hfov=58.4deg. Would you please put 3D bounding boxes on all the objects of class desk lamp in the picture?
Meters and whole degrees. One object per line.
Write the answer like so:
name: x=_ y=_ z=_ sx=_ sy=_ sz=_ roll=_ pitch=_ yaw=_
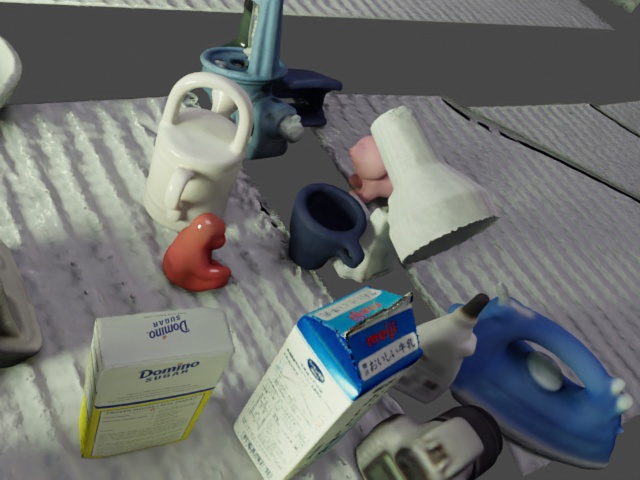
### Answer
desk lamp: x=0.089 y=-0.039 z=0.694 sx=0.118 sy=0.213 sz=0.203 roll=-14 pitch=58 yaw=-36

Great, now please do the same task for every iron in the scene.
iron: x=0.263 y=0.156 z=0.659 sx=0.258 sy=0.141 sz=0.119 roll=35 pitch=43 yaw=5

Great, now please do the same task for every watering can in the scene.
watering can: x=-0.136 y=-0.112 z=0.654 sx=0.101 sy=0.194 sz=0.172 roll=6 pitch=48 yaw=-23

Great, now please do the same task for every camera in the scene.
camera: x=0.131 y=0.223 z=0.556 sx=0.137 sy=0.100 sz=0.143 roll=-14 pitch=59 yaw=-37

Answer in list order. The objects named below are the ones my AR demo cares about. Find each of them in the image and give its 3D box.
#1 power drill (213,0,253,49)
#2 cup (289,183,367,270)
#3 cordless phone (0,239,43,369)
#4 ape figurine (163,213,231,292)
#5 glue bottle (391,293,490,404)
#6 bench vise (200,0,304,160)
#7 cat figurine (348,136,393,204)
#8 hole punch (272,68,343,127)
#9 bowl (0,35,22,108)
power drill: x=-0.105 y=-0.365 z=0.894 sx=0.075 sy=0.208 sz=0.230 roll=35 pitch=43 yaw=5
cup: x=0.006 y=0.002 z=0.698 sx=0.092 sy=0.095 sz=0.117 roll=-13 pitch=58 yaw=-36
cordless phone: x=-0.286 y=0.012 z=0.465 sx=0.094 sy=0.185 sz=0.147 roll=-17 pitch=60 yaw=-38
ape figurine: x=-0.128 y=0.008 z=0.622 sx=0.076 sy=0.092 sz=0.077 roll=3 pitch=49 yaw=-25
glue bottle: x=0.128 y=0.110 z=0.607 sx=0.078 sy=0.173 sz=0.037 roll=30 pitch=43 yaw=0
bench vise: x=-0.072 y=-0.234 z=0.783 sx=0.207 sy=0.219 sz=0.122 roll=40 pitch=44 yaw=11
cat figurine: x=0.092 y=-0.102 z=0.824 sx=0.128 sy=0.117 sz=0.067 roll=17 pitch=44 yaw=-13
hole punch: x=-0.035 y=-0.241 z=0.903 sx=0.109 sy=0.091 sz=0.101 roll=-9 pitch=55 yaw=-34
bowl: x=-0.430 y=-0.179 z=0.646 sx=0.168 sy=0.074 sz=0.167 roll=15 pitch=45 yaw=-15
